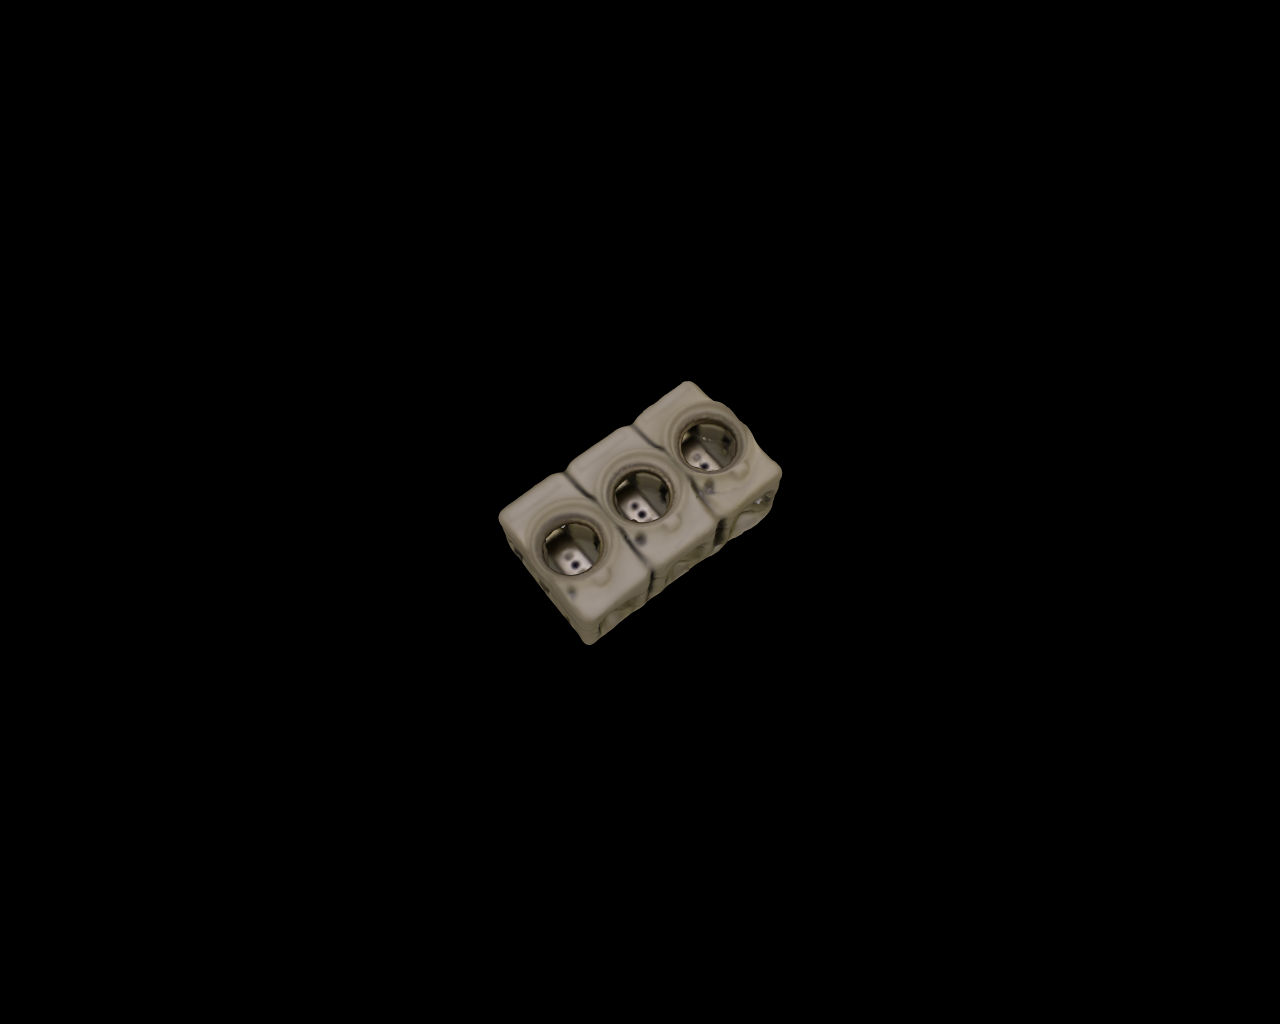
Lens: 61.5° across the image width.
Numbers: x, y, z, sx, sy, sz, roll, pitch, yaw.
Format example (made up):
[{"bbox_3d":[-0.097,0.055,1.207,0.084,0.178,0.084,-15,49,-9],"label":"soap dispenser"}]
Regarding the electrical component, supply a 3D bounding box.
[{"bbox_3d":[0.001,-0.003,0.650,0.150,0.089,0.061,-37,-19,-15],"label":"electrical component"}]
